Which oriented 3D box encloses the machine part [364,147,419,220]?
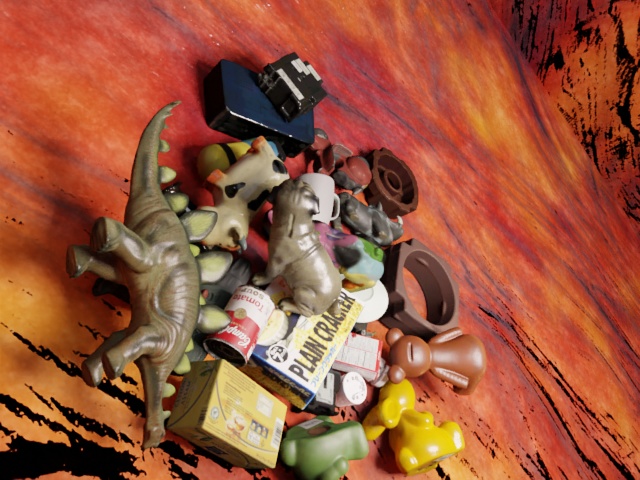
[{"bbox_3d":[0.167,-0.135,1.300,0.179,0.056,0.179,24,52,-34],"label":"machine part"}]

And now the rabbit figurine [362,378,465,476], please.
[{"bbox_3d":[0.153,0.339,0.997,0.162,0.122,0.173,5,50,-32],"label":"rabbit figurine"}]

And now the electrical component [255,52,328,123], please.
[{"bbox_3d":[-0.051,-0.310,1.084,0.115,0.058,0.134,54,40,-6],"label":"electrical component"}]

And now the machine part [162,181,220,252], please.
[{"bbox_3d":[-0.211,-0.035,0.899,0.138,0.039,0.084,46,52,-17],"label":"machine part"}]

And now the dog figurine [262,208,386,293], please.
[{"bbox_3d":[-0.002,-0.003,0.982,0.219,0.192,0.108,51,47,-32],"label":"dog figurine"}]

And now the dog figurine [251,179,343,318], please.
[{"bbox_3d":[-0.016,0.015,0.841,0.172,0.190,0.121,27,43,10],"label":"dog figurine"}]

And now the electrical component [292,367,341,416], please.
[{"bbox_3d":[-0.005,0.240,0.926,0.074,0.048,0.119,22,53,-34],"label":"electrical component"}]

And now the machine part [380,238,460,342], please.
[{"bbox_3d":[0.211,0.115,1.177,0.201,0.087,0.201,35,48,-26],"label":"machine part"}]

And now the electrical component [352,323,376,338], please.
[{"bbox_3d":[0.076,0.150,1.058,0.078,0.045,0.102,42,44,-21],"label":"electrical component"}]

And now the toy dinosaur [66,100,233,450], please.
[{"bbox_3d":[-0.217,0.027,0.703,0.198,0.105,0.471,2,81,-51],"label":"toy dinosaur"}]

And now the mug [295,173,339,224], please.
[{"bbox_3d":[-0.006,-0.067,1.087,0.109,0.081,0.107,22,64,-44],"label":"mug"}]

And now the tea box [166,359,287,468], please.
[{"bbox_3d":[-0.124,0.248,0.757,0.169,0.068,0.098,51,38,-39],"label":"tea box"}]

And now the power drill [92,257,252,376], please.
[{"bbox_3d":[-0.218,0.070,0.809,0.207,0.086,0.232,43,46,-28],"label":"power drill"}]

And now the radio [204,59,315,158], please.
[{"bbox_3d":[-0.118,-0.259,1.090,0.229,0.073,0.131,13,59,-37],"label":"radio"}]

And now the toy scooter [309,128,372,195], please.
[{"bbox_3d":[0.038,-0.155,1.163,0.183,0.075,0.135,36,33,-22],"label":"toy scooter"}]

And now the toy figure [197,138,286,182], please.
[{"bbox_3d":[-0.147,-0.145,0.991,0.089,0.082,0.180,50,46,7],"label":"toy figure"}]

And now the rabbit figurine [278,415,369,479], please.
[{"bbox_3d":[0.002,0.373,0.812,0.159,0.121,0.170,-7,87,-48],"label":"rabbit figurine"}]

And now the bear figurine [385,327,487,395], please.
[{"bbox_3d":[0.217,0.237,1.049,0.196,0.131,0.120,-2,61,-5],"label":"bear figurine"}]

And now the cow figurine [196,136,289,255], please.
[{"bbox_3d":[-0.129,-0.063,0.874,0.127,0.085,0.195,47,68,-3],"label":"cow figurine"}]

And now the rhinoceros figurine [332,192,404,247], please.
[{"bbox_3d":[0.105,-0.039,1.181,0.190,0.073,0.112,26,41,-29],"label":"rhinoceros figurine"}]
